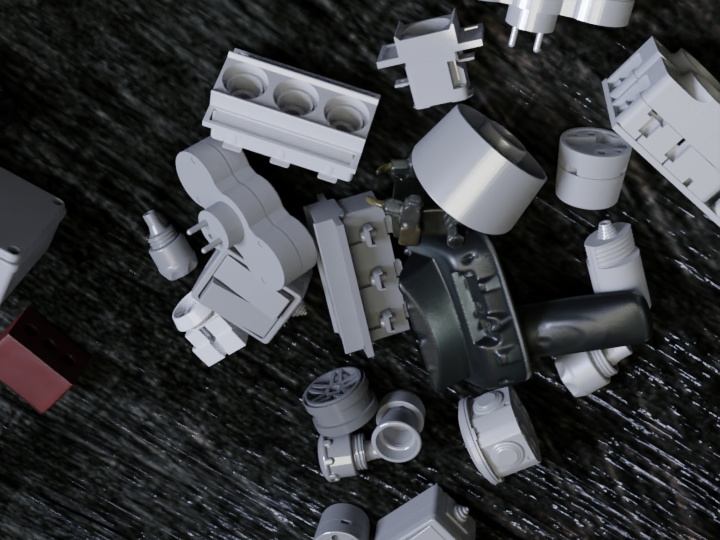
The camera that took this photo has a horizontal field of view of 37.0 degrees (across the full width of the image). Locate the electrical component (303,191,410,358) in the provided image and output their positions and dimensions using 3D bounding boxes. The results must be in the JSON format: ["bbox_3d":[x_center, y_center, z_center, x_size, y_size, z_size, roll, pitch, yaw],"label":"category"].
[{"bbox_3d":[0.000,0.000,0.902,0.063,0.078,0.121,-17,116,-8],"label":"electrical component"}]

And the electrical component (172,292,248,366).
[{"bbox_3d":[-0.133,0.047,0.958,0.066,0.048,0.055,-30,116,22],"label":"electrical component"}]

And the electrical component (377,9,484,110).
[{"bbox_3d":[0.057,-0.160,0.824,0.081,0.042,0.063,-10,119,14],"label":"electrical component"}]

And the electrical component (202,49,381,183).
[{"bbox_3d":[-0.054,-0.118,0.846,0.121,0.078,0.063,18,148,-1],"label":"electrical component"}]

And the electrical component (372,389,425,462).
[{"bbox_3d":[0.036,0.140,0.975,0.045,0.055,0.045,3,118,7],"label":"electrical component"}]

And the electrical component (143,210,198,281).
[{"bbox_3d":[-0.168,-0.023,0.932,0.035,0.035,0.061,-21,111,18],"label":"electrical component"}]

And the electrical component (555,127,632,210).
[{"bbox_3d":[0.181,-0.079,0.841,0.055,0.055,0.047,7,122,5],"label":"electrical component"}]

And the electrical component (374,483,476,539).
[{"bbox_3d":[0.066,0.257,1.028,0.096,0.061,0.061,-38,106,23],"label":"electrical component"}]

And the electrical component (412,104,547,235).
[{"bbox_3d":[0.093,-0.079,0.829,0.099,0.099,0.064,36,111,-11],"label":"electrical component"}]

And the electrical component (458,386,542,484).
[{"bbox_3d":[0.123,0.144,0.952,0.051,0.080,0.080,-24,111,14],"label":"electrical component"}]

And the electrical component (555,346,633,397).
[{"bbox_3d":[0.203,0.079,0.926,0.062,0.043,0.043,-33,108,21],"label":"electrical component"}]

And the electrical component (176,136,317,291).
[{"bbox_3d":[-0.105,-0.040,0.866,0.138,0.074,0.052,51,148,6],"label":"electrical component"}]

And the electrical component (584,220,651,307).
[{"bbox_3d":[0.209,-0.003,0.882,0.043,0.043,0.081,-13,114,15],"label":"electrical component"}]

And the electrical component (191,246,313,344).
[{"bbox_3d":[-0.088,0.016,0.926,0.096,0.061,0.061,34,117,-9],"label":"electrical component"}]

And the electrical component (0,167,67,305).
[{"bbox_3d":[-0.322,-0.039,0.906,0.109,0.108,0.056,29,120,-7],"label":"electrical component"}]

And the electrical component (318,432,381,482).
[{"bbox_3d":[-0.007,0.170,1.005,0.062,0.048,0.048,-9,116,5],"label":"electrical component"}]

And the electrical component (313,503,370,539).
[{"bbox_3d":[-0.017,0.261,1.051,0.055,0.047,0.055,3,118,7],"label":"electrical component"}]

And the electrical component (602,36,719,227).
[{"bbox_3d":[0.271,-0.083,0.796,0.186,0.105,0.060,39,116,-12],"label":"electrical component"}]

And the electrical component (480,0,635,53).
[{"bbox_3d":[0.129,-0.196,0.788,0.138,0.052,0.073,12,118,2],"label":"electrical component"}]
